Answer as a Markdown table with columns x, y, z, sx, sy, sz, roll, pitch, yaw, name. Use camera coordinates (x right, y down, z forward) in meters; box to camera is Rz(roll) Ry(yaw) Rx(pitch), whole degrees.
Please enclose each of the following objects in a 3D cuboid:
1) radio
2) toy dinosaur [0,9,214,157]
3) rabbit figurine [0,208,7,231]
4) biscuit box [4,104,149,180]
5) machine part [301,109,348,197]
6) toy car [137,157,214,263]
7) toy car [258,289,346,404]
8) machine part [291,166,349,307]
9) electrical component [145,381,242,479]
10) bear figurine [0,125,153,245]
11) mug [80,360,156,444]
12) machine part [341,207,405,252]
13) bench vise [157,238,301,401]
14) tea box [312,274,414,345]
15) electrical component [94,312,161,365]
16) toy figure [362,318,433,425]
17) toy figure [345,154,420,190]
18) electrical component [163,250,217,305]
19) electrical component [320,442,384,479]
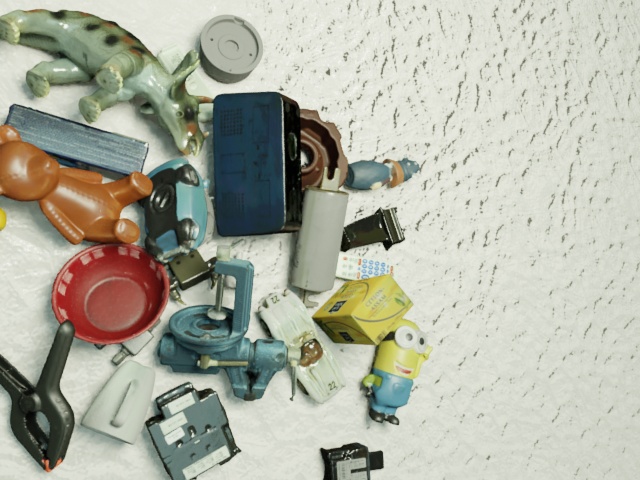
| x | y | z | sx | sy | sz | roll | pitch | yaw | name |
| --- | --- | --- | --- | --- | --- | --- | --- | --- | --- |
| -0.100 | -0.120 | 0.867 | 0.131 | 0.073 | 0.229 | -1 | 93 | 23 | radio |
| -0.341 | -0.285 | 0.833 | 0.405 | 0.131 | 0.192 | 34 | 40 | 6 | toy dinosaur |
| -0.512 | -0.083 | 0.738 | 0.162 | 0.121 | 0.173 | -19 | 69 | -26 | rabbit figurine |
| -0.373 | -0.144 | 0.827 | 0.202 | 0.059 | 0.063 | 16 | 76 | -18 | biscuit box |
| -0.038 | -0.147 | 0.960 | 0.179 | 0.056 | 0.179 | 4 | 79 | -19 | machine part |
| -0.212 | -0.040 | 0.839 | 0.102 | 0.109 | 0.162 | 26 | 45 | -57 | toy car |
| -0.031 | 0.177 | 0.902 | 0.073 | 0.056 | 0.201 | -32 | 93 | -23 | toy car |
| -0.002 | -0.003 | 0.906 | 0.079 | 0.079 | 0.243 | 6 | 102 | -20 | machine part |
| -0.197 | 0.288 | 0.818 | 0.115 | 0.058 | 0.134 | -22 | 88 | -25 | electrical component |
| -0.354 | -0.076 | 0.749 | 0.195 | 0.132 | 0.120 | 48 | 42 | -49 | bear figurine |
| -0.282 | 0.228 | 0.774 | 0.081 | 0.109 | 0.107 | 25 | 60 | -11 | mug |
| 0.094 | -0.015 | 0.997 | 0.139 | 0.039 | 0.084 | -12 | 90 | -24 | machine part |
| -0.131 | 0.125 | 0.814 | 0.224 | 0.129 | 0.240 | 9 | 108 | 5 | bench vise |
| 0.066 | 0.117 | 0.890 | 0.098 | 0.170 | 0.068 | -43 | 99 | -24 | tea box |
| -0.293 | 0.143 | 0.826 | 0.063 | 0.021 | 0.094 | 46 | 68 | -7 | electrical component |
| 0.127 | 0.226 | 0.943 | 0.082 | 0.089 | 0.180 | 25 | 81 | -44 | toy figure |
| 0.119 | -0.127 | 1.017 | 0.154 | 0.058 | 0.064 | -8 | 89 | -27 | toy figure |
| -0.212 | 0.054 | 0.864 | 0.102 | 0.045 | 0.078 | -33 | 65 | -26 | electrical component |
| 0.061 | 0.383 | 0.906 | 0.119 | 0.048 | 0.075 | 4 | 80 | -19 | electrical component |
